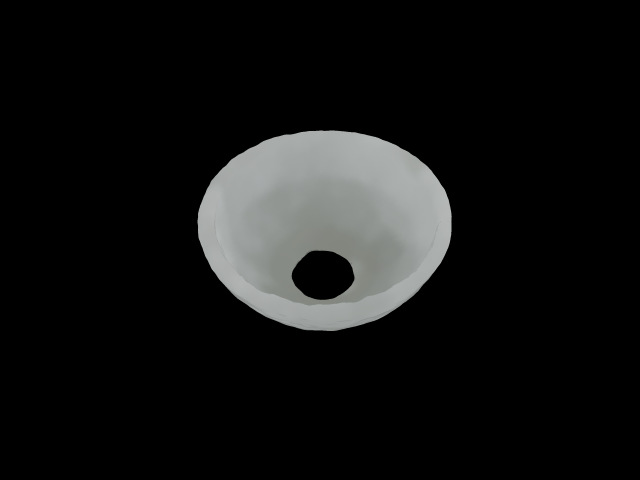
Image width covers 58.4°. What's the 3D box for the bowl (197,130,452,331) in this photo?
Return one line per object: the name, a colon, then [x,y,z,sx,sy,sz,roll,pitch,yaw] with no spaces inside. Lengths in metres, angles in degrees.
bowl: [0.004,0.001,0.400,0.167,0.075,0.167,0,49,0]
